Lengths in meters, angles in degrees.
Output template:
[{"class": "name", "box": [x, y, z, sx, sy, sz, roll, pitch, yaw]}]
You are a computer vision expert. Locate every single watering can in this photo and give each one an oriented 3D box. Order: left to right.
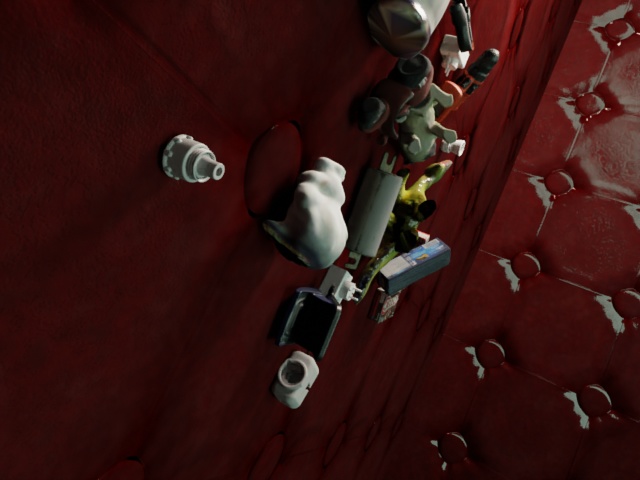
[{"class": "watering can", "box": [0.169, -0.403, 0.862, 0.225, 0.104, 0.345, -65, 166, -5]}]

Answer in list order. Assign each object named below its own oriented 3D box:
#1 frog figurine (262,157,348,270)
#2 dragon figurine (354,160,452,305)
[{"class": "frog figurine", "box": [0.002, -0.039, 0.784, 0.161, 0.124, 0.135, -50, 132, -13]}, {"class": "dragon figurine", "box": [0.197, -0.028, 1.239, 0.410, 0.123, 0.241, -59, 164, 0]}]
